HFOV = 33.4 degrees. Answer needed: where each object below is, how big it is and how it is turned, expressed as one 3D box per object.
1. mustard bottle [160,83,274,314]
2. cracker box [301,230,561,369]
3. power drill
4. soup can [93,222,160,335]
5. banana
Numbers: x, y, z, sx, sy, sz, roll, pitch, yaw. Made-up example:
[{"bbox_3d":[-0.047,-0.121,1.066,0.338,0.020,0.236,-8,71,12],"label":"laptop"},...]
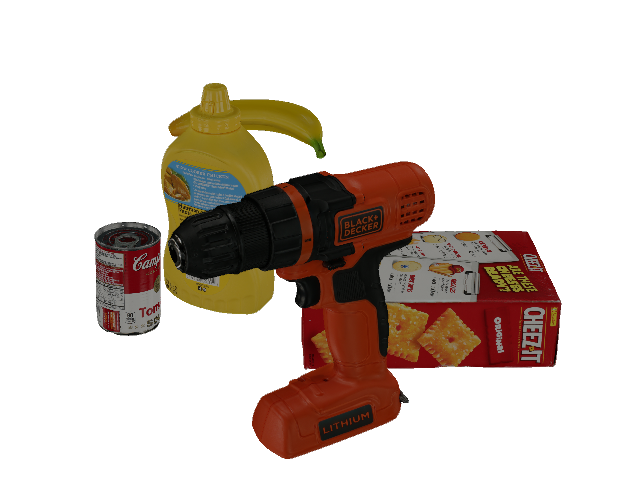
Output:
[{"bbox_3d":[-0.086,-0.036,0.885,0.096,0.192,0.058,14,30,24],"label":"mustard bottle"},{"bbox_3d":[0.092,0.051,0.956,0.213,0.072,0.164,0,22,1],"label":"cracker box"},{"bbox_3d":[-0.008,0.048,0.700,0.184,0.188,0.057,-14,31,-26],"label":"power drill"},{"bbox_3d":[-0.201,0.040,1.118,0.068,0.102,0.068,3,23,-1],"label":"soup can"},{"bbox_3d":[-0.079,-0.139,1.254,0.198,0.037,0.069,8,40,18],"label":"banana"}]
